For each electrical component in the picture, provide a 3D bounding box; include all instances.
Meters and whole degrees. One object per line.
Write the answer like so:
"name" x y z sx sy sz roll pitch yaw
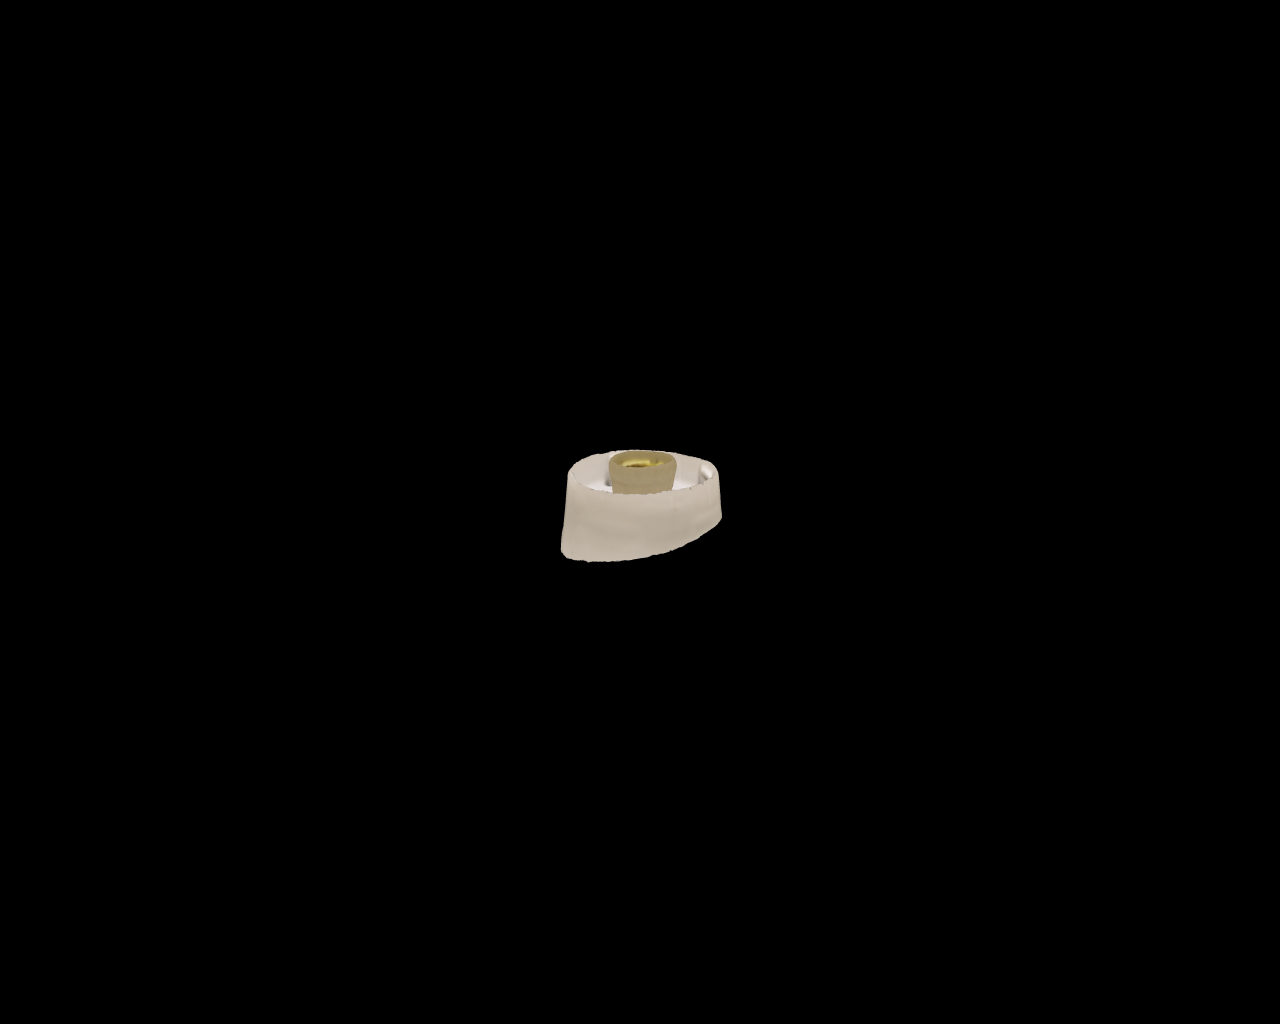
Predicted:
"electrical component" 0.001 -0.003 0.650 0.099 0.064 0.099 0 20 0
